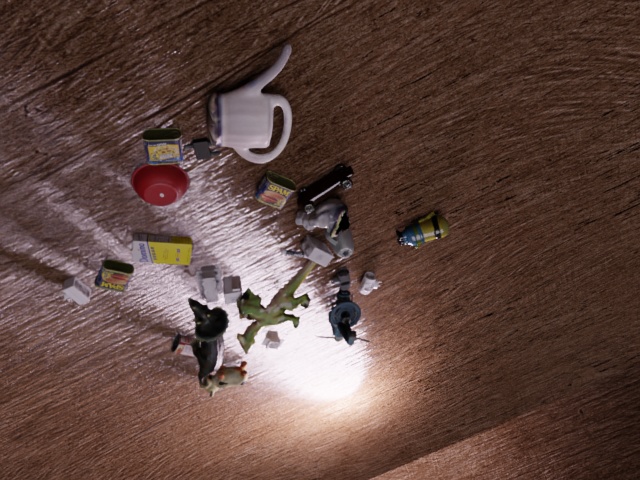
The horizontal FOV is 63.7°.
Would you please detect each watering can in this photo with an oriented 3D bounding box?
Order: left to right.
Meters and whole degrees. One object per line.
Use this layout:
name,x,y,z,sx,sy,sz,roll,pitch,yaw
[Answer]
watering can,-0.181,-0.347,1.336,0.224,0.339,0.106,-2,41,-13

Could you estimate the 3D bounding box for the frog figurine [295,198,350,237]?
frog figurine,0.005,-0.082,1.620,0.160,0.120,0.140,22,46,23

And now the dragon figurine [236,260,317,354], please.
dragon figurine,-0.170,0.215,1.782,0.242,0.405,0.124,8,21,-43
